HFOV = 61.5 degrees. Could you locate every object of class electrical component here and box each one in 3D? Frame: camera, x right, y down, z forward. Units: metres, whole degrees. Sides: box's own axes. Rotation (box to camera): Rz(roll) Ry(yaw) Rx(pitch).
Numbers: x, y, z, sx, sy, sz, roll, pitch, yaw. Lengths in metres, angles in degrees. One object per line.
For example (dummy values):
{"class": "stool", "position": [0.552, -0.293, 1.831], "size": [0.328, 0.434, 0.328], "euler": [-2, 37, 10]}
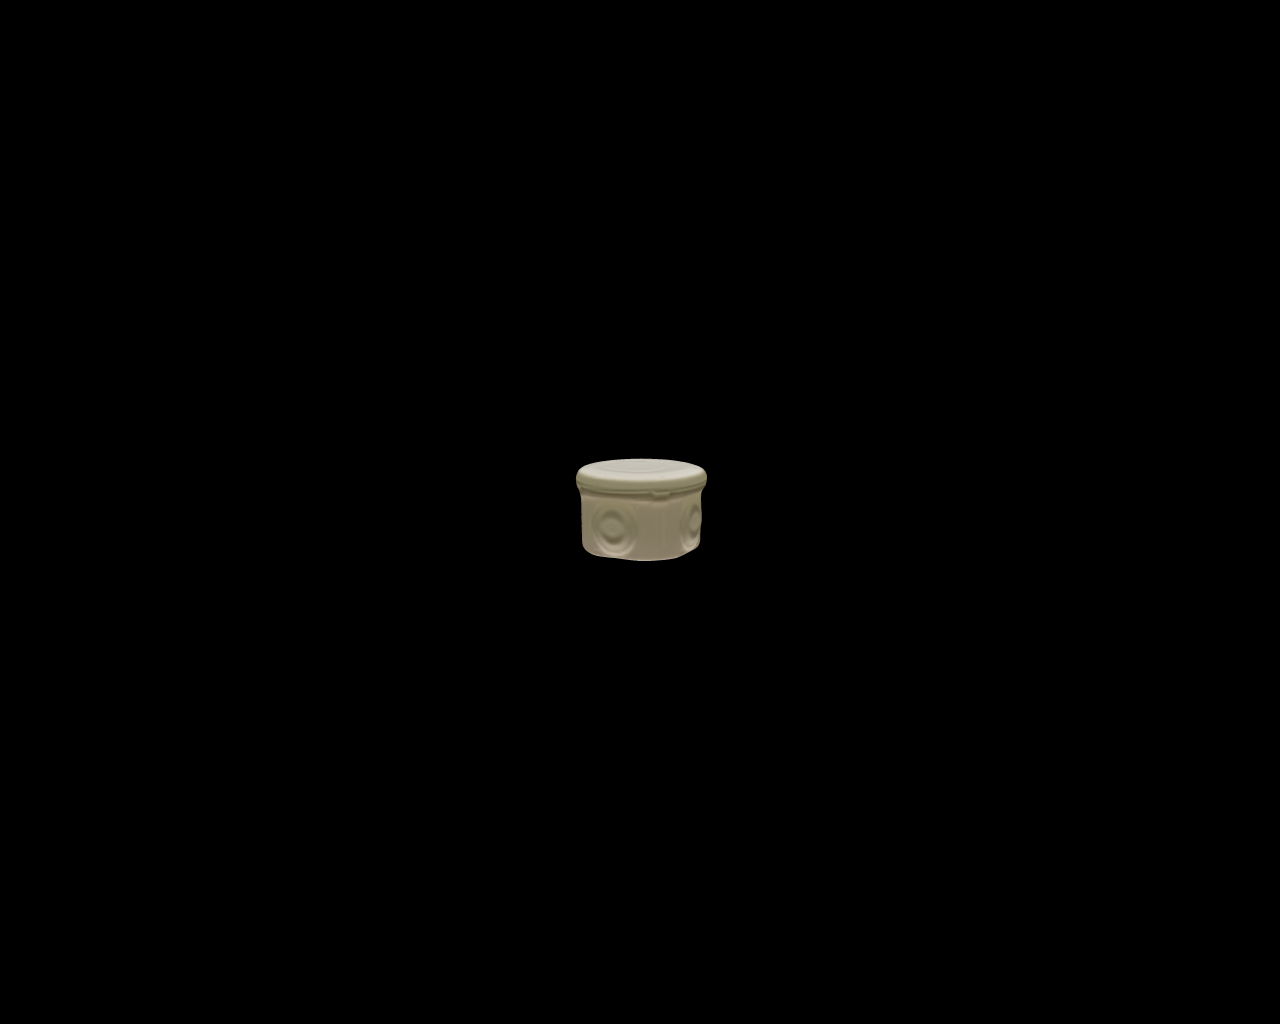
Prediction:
{"class": "electrical component", "position": [0.001, -0.003, 0.650], "size": [0.080, 0.051, 0.080], "euler": [0, 12, 0]}
